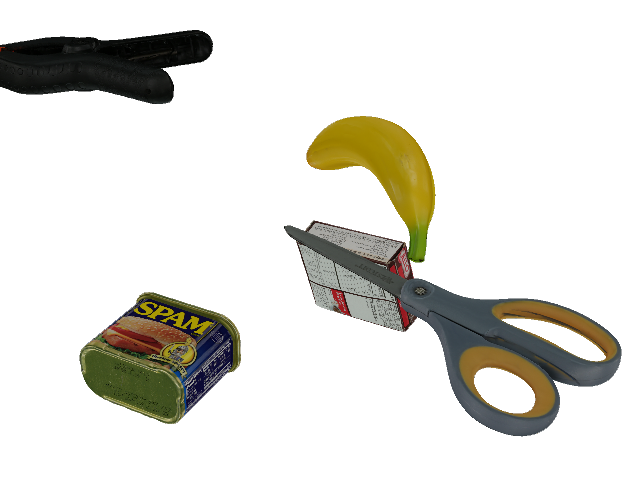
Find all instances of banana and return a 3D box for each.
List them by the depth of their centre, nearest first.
[{"bbox_3d":[0.036,-0.055,0.767,0.037,0.070,0.198,22,14,-28],"label":"banana"}]

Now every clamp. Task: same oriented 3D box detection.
[{"bbox_3d":[-0.166,-0.134,0.799,0.172,0.039,0.120,8,22,16],"label":"clamp"}]

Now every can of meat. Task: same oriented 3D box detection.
[{"bbox_3d":[-0.129,0.093,0.855,0.102,0.057,0.083,16,33,23],"label":"can of meat"}]

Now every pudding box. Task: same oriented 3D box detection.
[{"bbox_3d":[0.038,0.034,1.046,0.114,0.090,0.039,13,44,33],"label":"pudding box"}]

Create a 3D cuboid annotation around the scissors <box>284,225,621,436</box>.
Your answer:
[{"bbox_3d":[0.052,0.044,0.556,0.202,0.016,0.096,15,42,20],"label":"scissors"}]
